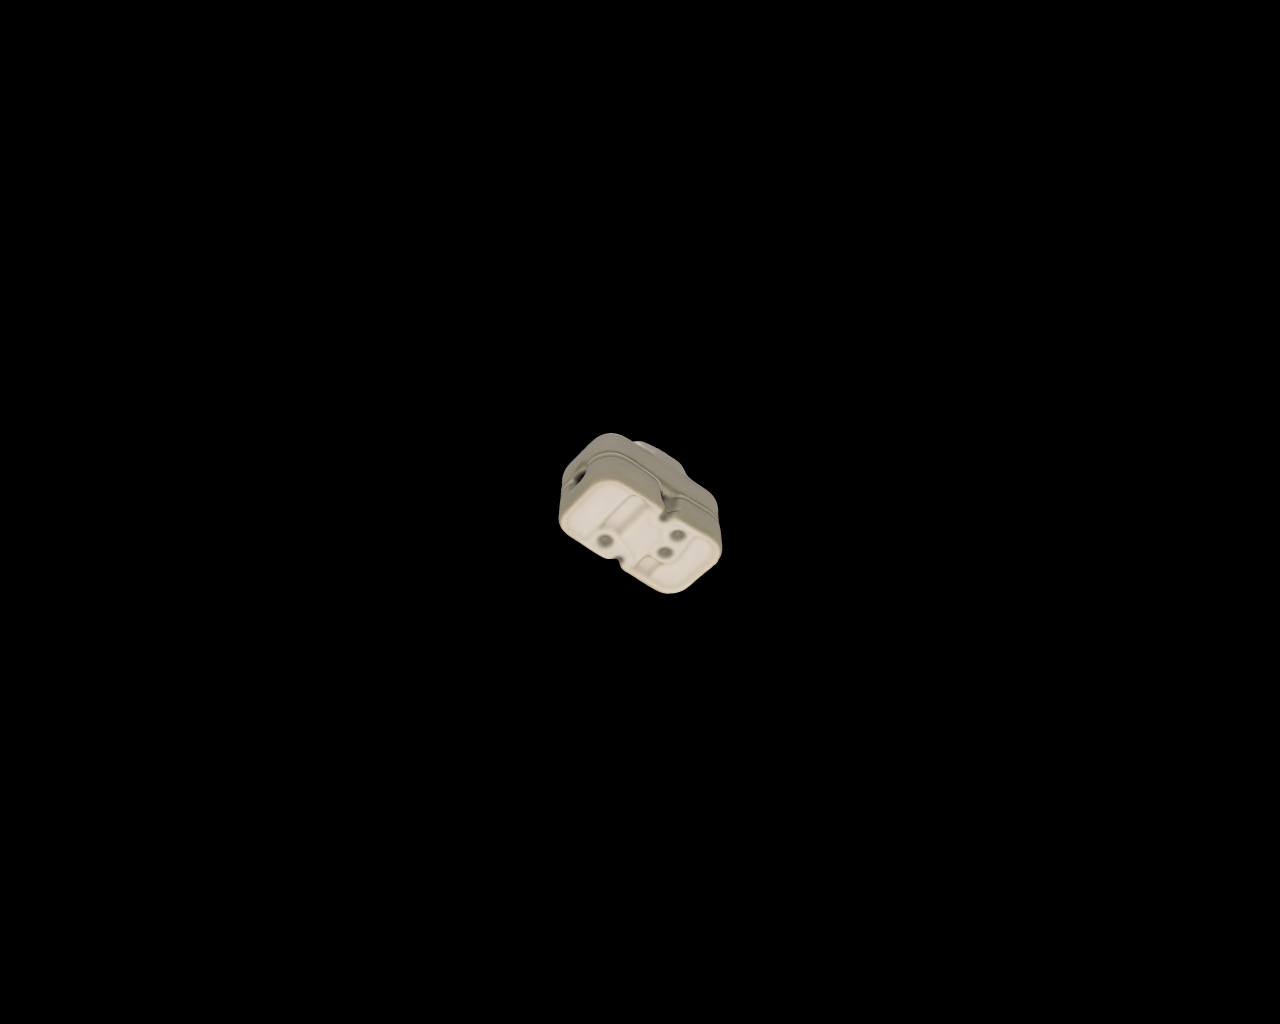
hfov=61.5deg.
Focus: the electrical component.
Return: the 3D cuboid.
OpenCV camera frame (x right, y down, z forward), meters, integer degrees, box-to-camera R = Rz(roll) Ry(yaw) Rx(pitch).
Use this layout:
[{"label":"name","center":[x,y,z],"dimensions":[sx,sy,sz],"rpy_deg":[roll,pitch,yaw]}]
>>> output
[{"label":"electrical component","center":[0.001,-0.003,0.650],"dimensions":[0.095,0.059,0.053],"rpy_deg":[33,-58,-24]}]
